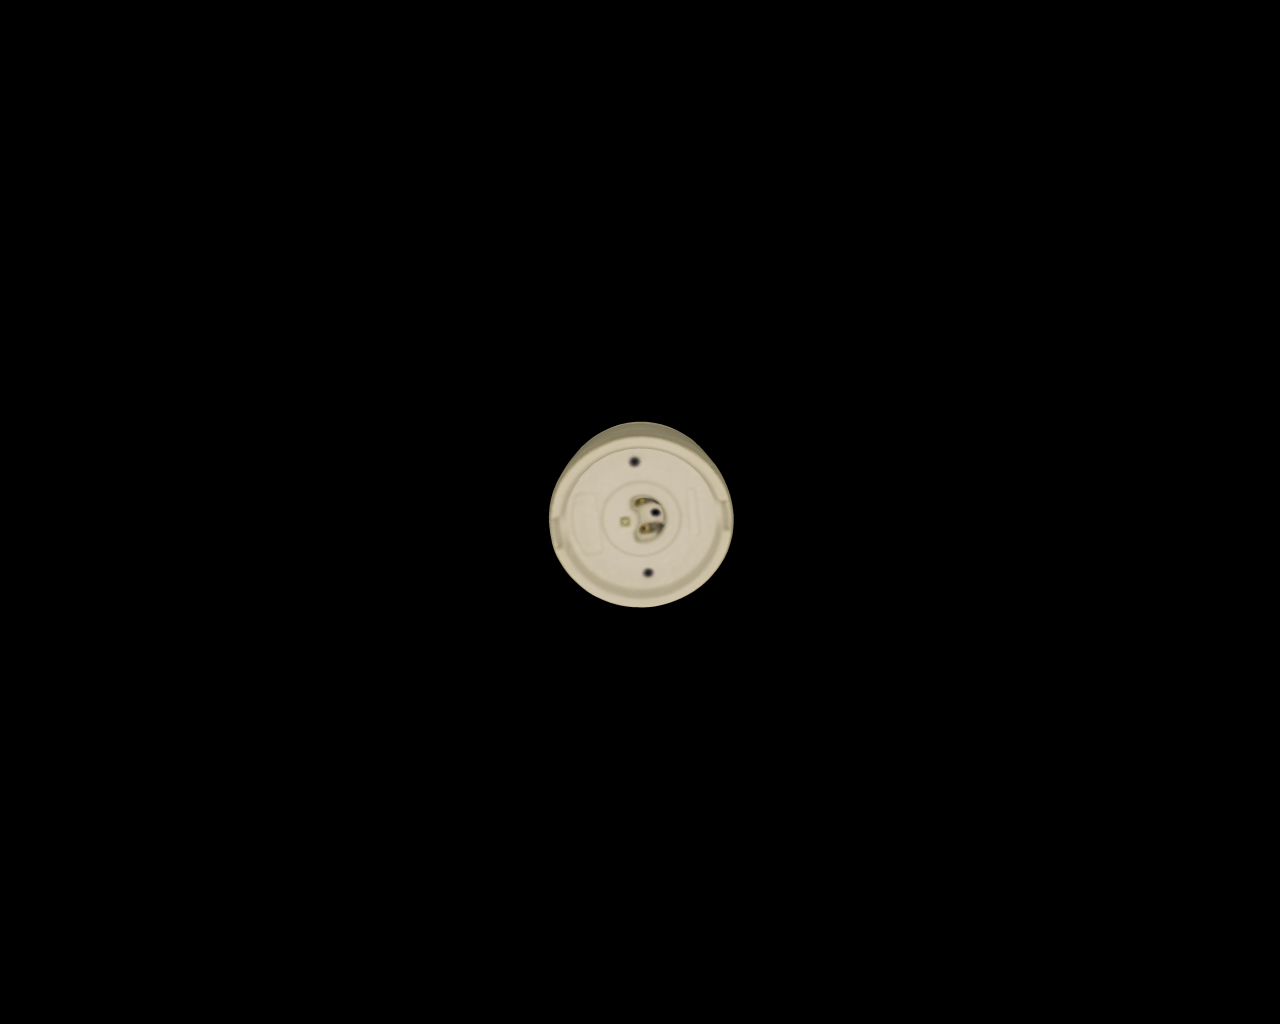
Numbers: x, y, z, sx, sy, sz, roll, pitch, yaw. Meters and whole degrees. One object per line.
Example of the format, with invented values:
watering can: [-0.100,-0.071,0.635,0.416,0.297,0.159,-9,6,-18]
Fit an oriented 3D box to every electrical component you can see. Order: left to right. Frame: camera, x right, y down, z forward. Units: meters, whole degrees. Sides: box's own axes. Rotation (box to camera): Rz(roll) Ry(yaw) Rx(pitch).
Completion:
electrical component: [0.001,-0.003,0.650,0.108,0.108,0.060,0,20,0]
